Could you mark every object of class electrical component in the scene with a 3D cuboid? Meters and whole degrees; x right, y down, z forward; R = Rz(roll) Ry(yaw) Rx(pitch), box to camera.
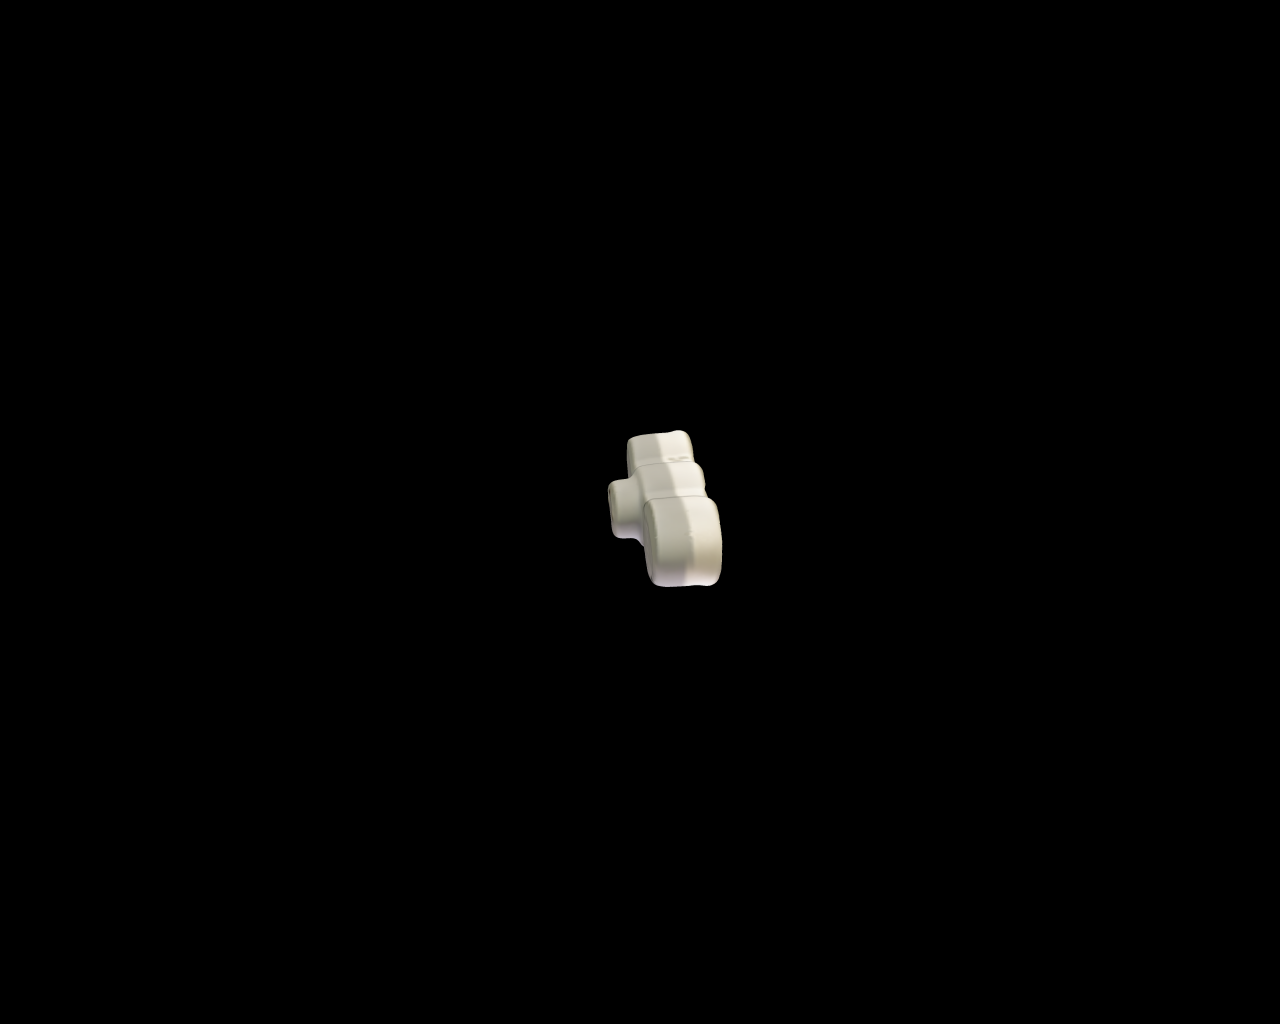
[{"bbox_3d":[0.001,-0.003,0.650,0.074,0.052,0.138,-4,30,-6],"label":"electrical component"}]
